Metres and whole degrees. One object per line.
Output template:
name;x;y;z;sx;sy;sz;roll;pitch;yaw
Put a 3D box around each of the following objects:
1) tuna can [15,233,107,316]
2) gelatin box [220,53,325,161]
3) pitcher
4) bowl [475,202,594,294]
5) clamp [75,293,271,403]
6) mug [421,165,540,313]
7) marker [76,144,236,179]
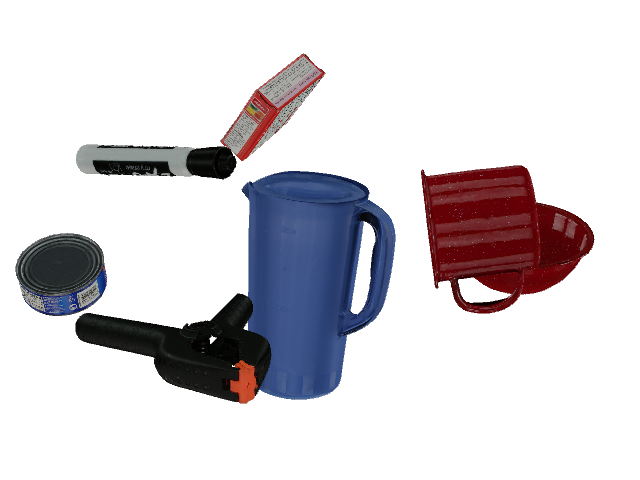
tuna can;-0.255;0.034;1.056;0.086;0.034;0.086;0;43;0
gelatin box;-0.043;-0.121;0.957;0.073;0.030;0.089;-48;0;44
pitcher;-0.012;0.051;1.190;0.144;0.243;0.149;-1;18;-17
bowl;0.216;0.013;1.176;0.162;0.055;0.162;-1;28;0
clamp;-0.093;0.085;0.893;0.164;0.036;0.210;-10;16;-32
mug;0.124;-0.002;0.820;0.081;0.117;0.093;-7;-16;6
marker;-0.099;-0.048;0.639;0.121;0.020;0.020;5;3;36
